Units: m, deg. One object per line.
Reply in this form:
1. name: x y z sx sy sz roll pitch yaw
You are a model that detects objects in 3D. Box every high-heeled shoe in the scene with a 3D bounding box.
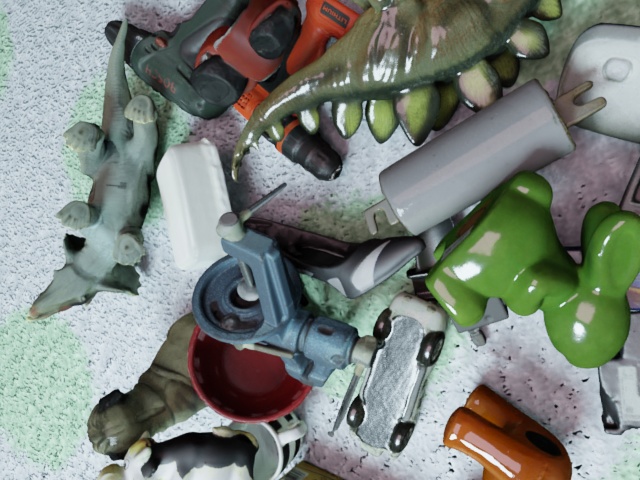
1. high-heeled shoe: -0.001 -0.002 0.624 0.249 0.086 0.145 -29 99 43

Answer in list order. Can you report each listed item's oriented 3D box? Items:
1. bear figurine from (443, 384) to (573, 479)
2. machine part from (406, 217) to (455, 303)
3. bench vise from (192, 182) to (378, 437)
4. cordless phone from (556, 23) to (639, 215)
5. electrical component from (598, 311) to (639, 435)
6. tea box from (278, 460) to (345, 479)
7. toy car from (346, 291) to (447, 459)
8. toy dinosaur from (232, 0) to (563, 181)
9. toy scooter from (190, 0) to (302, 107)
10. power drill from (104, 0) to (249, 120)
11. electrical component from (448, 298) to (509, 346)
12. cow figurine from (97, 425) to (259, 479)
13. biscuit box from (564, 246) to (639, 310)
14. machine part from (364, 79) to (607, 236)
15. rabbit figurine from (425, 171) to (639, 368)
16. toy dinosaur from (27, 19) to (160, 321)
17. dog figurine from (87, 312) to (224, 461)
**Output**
1. bear figurine: 0.168 0.272 0.553 0.132 0.120 0.195 31 109 26
2. machine part: 0.129 0.005 0.602 0.084 0.039 0.138 -4 100 31
3. bench vise: -0.048 0.065 0.560 0.224 0.240 0.129 26 58 26
4. cordless phone: 0.281 -0.093 0.492 0.147 0.088 0.184 22 94 23
5. electrical component: 0.305 0.125 0.517 0.075 0.047 0.119 -9 87 25
6. tea box: 0.023 0.338 0.631 0.170 0.098 0.068 17 98 26
7. toy car: 0.087 0.158 0.615 0.074 0.056 0.201 22 107 25
8. toy dinosaur: 0.088 -0.199 0.548 0.472 0.105 0.198 -18 104 19
9. toy scooter: -0.075 -0.237 0.615 0.184 0.075 0.135 -18 48 49
10. power drill: -0.182 -0.292 0.726 0.207 0.086 0.232 -47 74 15
11. electrical component: 0.171 0.071 0.579 0.063 0.021 0.094 -22 106 24
12. cow figurine: -0.155 0.251 0.599 0.068 0.167 0.098 10 83 68
13. biscuit box: 0.288 0.035 0.516 0.203 0.063 0.059 -2 90 25
14. machine part: 0.146 -0.076 0.516 0.243 0.079 0.079 -30 79 24
15. rabbit figurine: 0.204 0.029 0.473 0.170 0.121 0.159 41 109 1
16. toy dinosaur: -0.286 -0.076 0.750 0.131 0.192 0.404 13 80 -17
17. dog figurine: -0.196 0.169 0.681 0.121 0.190 0.172 1 90 25
